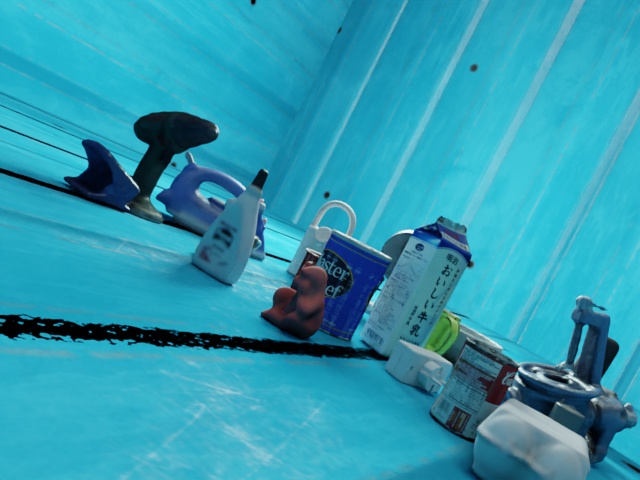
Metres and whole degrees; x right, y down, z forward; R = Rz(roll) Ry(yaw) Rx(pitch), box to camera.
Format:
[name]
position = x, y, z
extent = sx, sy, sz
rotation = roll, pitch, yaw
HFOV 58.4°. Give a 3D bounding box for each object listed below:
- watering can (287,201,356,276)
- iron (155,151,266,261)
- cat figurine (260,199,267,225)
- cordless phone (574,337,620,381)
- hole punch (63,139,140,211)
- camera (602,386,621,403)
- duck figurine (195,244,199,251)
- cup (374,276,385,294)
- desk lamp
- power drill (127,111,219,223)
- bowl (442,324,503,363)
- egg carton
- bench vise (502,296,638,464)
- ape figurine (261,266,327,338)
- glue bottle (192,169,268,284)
[watering can]
position = 0.014, 0.006, 1.276
extent = 0.101, 0.194, 0.172
rotation = 26, 3, -15
[iron]
position = -0.204, -0.071, 1.203
extent = 0.259, 0.141, 0.118
rotation = 26, 3, -15
[cat figurine]
position = -0.162, -0.043, 1.324
extent = 0.067, 0.118, 0.127
rotation = 25, 4, -37
[cordless phone]
position = 0.416, 0.231, 0.977
extent = 0.148, 0.185, 0.094
rotation = 26, 3, -16
[hole punch]
position = -0.366, -0.112, 0.985
extent = 0.108, 0.091, 0.101
rotation = 29, 4, 38
[camera]
position = 0.499, 0.313, 1.103
extent = 0.136, 0.101, 0.144
rotation = 29, 4, 42
[duck figurine]
position = -0.153, 0.001, 0.943
extent = 0.077, 0.086, 0.105
rotation = 27, 3, 11
[cup]
position = 0.070, 0.094, 1.196
extent = 0.092, 0.095, 0.117
rotation = 26, 3, -24
[desk lamp]
position = 0.184, 0.081, 1.265
extent = 0.117, 0.213, 0.204
rotation = 27, 3, 14
[power drill]
position = -0.290, -0.144, 1.054
extent = 0.228, 0.208, 0.076
rotation = 29, 4, 41
[bowl]
position = 0.286, 0.215, 1.183
extent = 0.167, 0.075, 0.167
rotation = 27, 3, -1
[egg carton]
position = 0.211, 0.215, 0.573
extent = 0.107, 0.069, 0.151
rotation = 28, 3, 24
[bench vise]
position = 0.386, 0.203, 0.857
extent = 0.208, 0.220, 0.121
rotation = 25, 3, -28
[ape figurine]
position = -0.022, 0.075, 0.736
extent = 0.076, 0.092, 0.077
rotation = 26, 3, -12
[glue bottle]
position = -0.120, -0.026, 0.840
extent = 0.078, 0.173, 0.037
rotation = 28, 3, 23
